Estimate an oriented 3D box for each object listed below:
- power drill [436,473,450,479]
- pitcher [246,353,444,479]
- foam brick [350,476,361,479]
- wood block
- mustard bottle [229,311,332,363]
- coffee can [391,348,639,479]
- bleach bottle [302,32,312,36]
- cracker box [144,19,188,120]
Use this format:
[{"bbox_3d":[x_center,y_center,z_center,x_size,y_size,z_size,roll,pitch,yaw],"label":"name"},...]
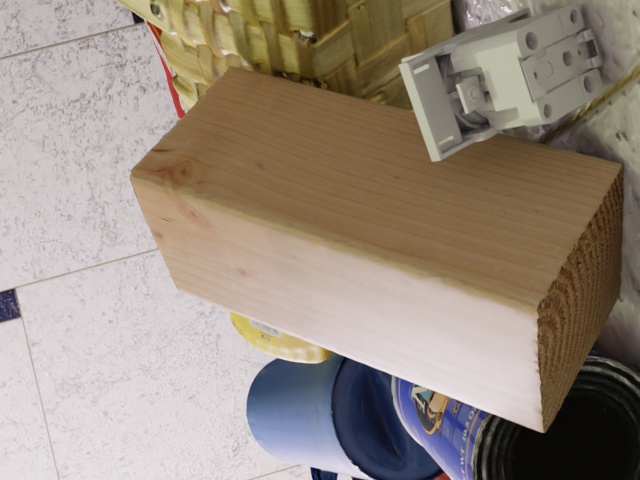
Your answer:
[{"bbox_3d":[0.127,0.224,0.980,0.184,0.057,0.188,75,170,-46],"label":"power drill"},{"bbox_3d":[0.021,0.161,0.962,0.145,0.149,0.243,52,155,-8],"label":"pitcher"},{"bbox_3d":[0.074,0.259,1.059,0.078,0.053,0.051,61,178,-23],"label":"foam brick"},{"bbox_3d":[0.026,-0.002,0.502,0.206,0.090,0.090,18,144,28],"label":"wood block"},{"bbox_3d":[-0.033,0.005,0.822,0.096,0.058,0.192,21,136,28],"label":"mustard bottle"},{"bbox_3d":[0.106,0.093,0.570,0.140,0.102,0.103,-142,30,-75],"label":"coffee can"},{"bbox_3d":[0.030,-0.093,0.730,0.251,0.068,0.102,63,172,15],"label":"bleach bottle"},{"bbox_3d":[-0.077,-0.097,0.892,0.164,0.072,0.213,-123,13,-46],"label":"cracker box"}]
